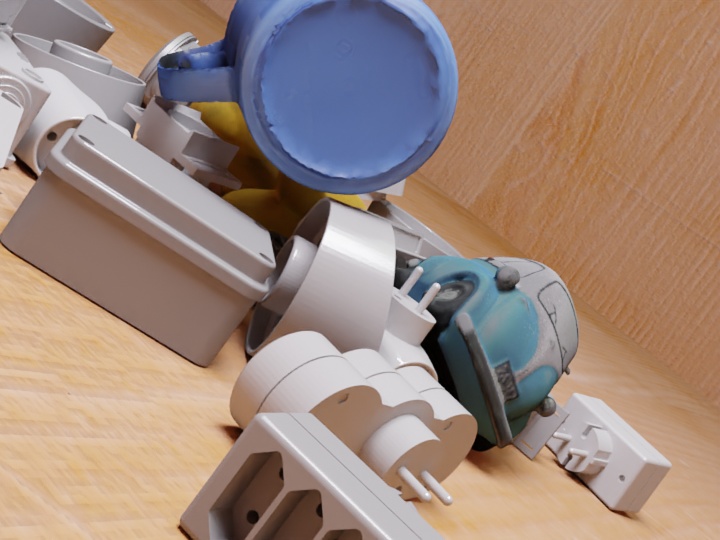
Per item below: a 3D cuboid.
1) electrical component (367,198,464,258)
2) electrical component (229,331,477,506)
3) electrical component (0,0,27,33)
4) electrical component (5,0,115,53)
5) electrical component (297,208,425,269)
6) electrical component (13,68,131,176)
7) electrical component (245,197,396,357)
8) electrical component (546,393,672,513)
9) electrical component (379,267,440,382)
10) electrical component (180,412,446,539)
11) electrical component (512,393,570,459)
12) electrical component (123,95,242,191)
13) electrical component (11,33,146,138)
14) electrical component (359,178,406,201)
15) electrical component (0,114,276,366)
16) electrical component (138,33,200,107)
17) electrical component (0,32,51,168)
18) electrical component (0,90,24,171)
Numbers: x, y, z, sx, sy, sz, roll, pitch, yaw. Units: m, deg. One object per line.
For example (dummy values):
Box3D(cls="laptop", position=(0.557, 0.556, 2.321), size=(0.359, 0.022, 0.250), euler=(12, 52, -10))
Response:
Box3D(cls="electrical component", position=(0.040, -0.013, 0.997), size=(0.108, 0.060, 0.108), euler=(35, 9, -7))
Box3D(cls="electrical component", position=(0.011, 0.076, 0.468), size=(0.074, 0.052, 0.138), euler=(43, 11, 35))
Box3D(cls="electrical component", position=(-0.197, -0.162, 0.545), size=(0.061, 0.061, 0.096), euler=(35, 9, -9))
Box3D(cls="electrical component", position=(-0.246, -0.186, 0.803), size=(0.108, 0.060, 0.108), euler=(35, 9, -7))
Box3D(cls="electrical component", position=(0.000, 0.000, 0.767), size=(0.063, 0.078, 0.121), euler=(17, 0, 24))
Box3D(cls="electrical component", position=(-0.159, -0.073, 0.616), size=(0.079, 0.043, 0.077), euler=(29, 12, -40))
Box3D(cls="electrical component", position=(-0.015, 0.015, 0.551), size=(0.064, 0.099, 0.099), euler=(28, 11, -14))
Box3D(cls="electrical component", position=(0.171, 0.133, 0.797), size=(0.076, 0.047, 0.083), euler=(18, 19, -42))
Box3D(cls="electrical component", position=(0.016, 0.035, 0.609), size=(0.043, 0.079, 0.077), euler=(27, 13, -41))
Box3D(cls="electrical component", position=(-0.002, 0.091, 0.360), size=(0.083, 0.047, 0.076), euler=(40, 10, 23))
Box3D(cls="electrical component", position=(0.109, 0.094, 0.778), size=(0.081, 0.042, 0.064), euler=(41, 6, 21))
Box3D(cls="electrical component", position=(-0.117, -0.066, 0.668), size=(0.081, 0.063, 0.042), euler=(43, 15, 33))
Box3D(cls="electrical component", position=(-0.192, -0.115, 0.712), size=(0.099, 0.064, 0.099), euler=(22, 10, -4))
Box3D(cls="electrical component", position=(-0.050, -0.111, 0.972), size=(0.186, 0.060, 0.105), euler=(11, 11, -1))
Box3D(cls="electrical component", position=(-0.100, -0.016, 0.503), size=(0.113, 0.057, 0.078), euler=(34, 9, -16))
Box3D(cls="electrical component", position=(-0.165, -0.172, 0.979), size=(0.051, 0.080, 0.080), euler=(41, 9, -2))
Box3D(cls="electrical component", position=(-0.217, -0.107, 0.555), size=(0.100, 0.048, 0.099), euler=(27, 13, -45))
Box3D(cls="electrical component", position=(-0.172, -0.045, 0.383), size=(0.078, 0.057, 0.113), euler=(33, 10, -22))
